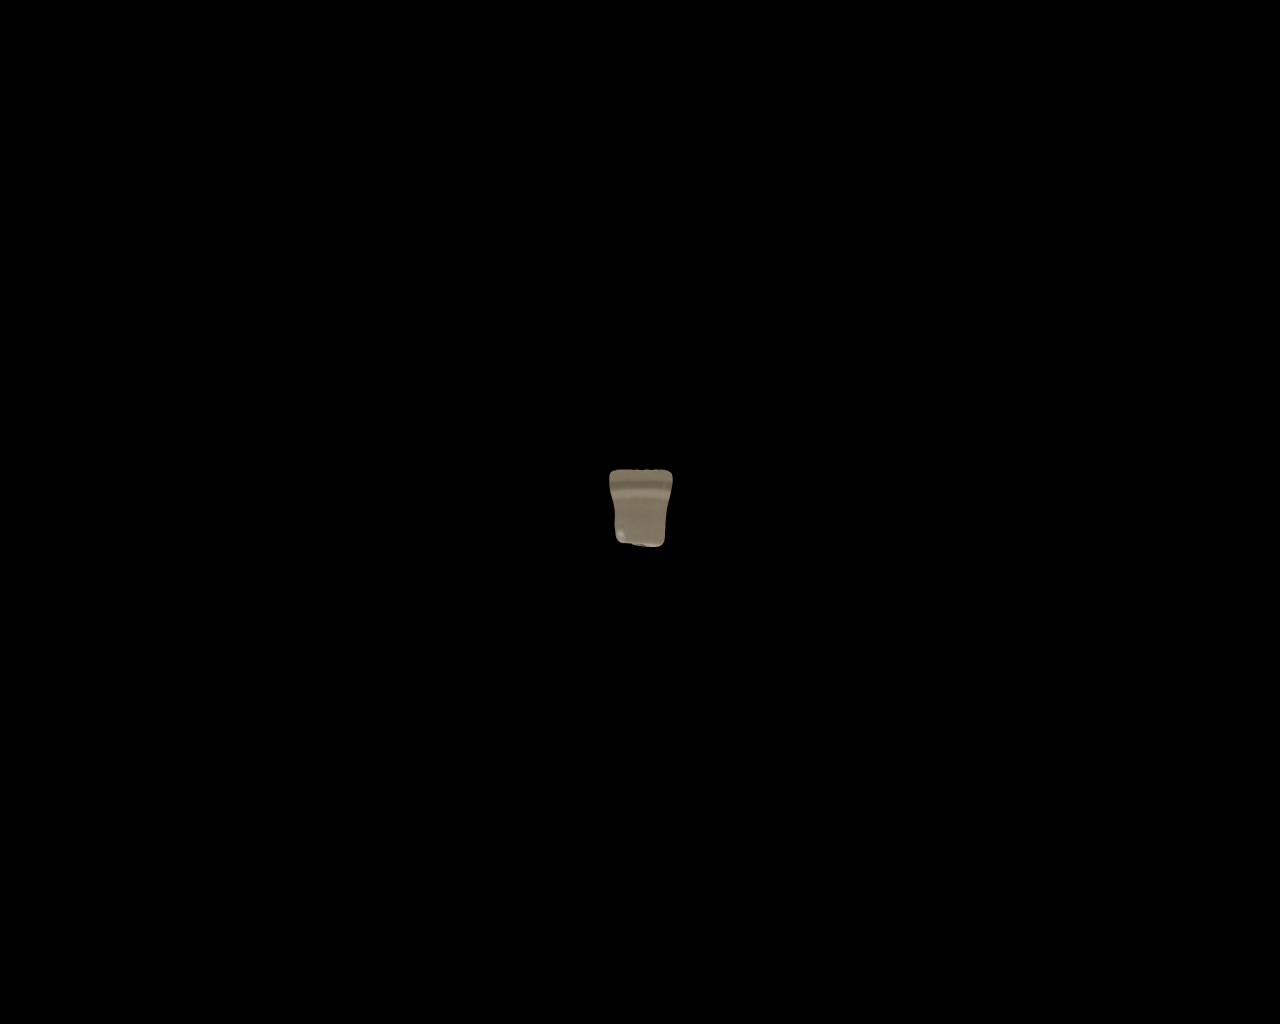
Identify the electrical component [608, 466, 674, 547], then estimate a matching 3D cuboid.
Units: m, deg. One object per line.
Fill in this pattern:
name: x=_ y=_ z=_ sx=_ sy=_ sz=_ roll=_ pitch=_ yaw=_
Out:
electrical component: x=0.001 y=-0.003 z=0.650 sx=0.040 sy=0.046 sz=0.040 roll=0 pitch=-4 yaw=0
